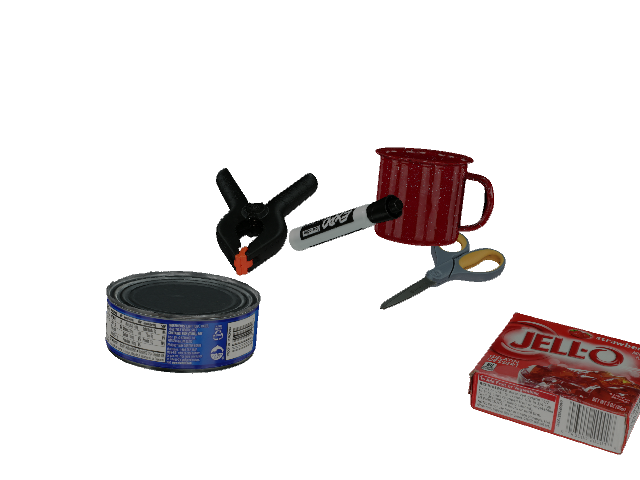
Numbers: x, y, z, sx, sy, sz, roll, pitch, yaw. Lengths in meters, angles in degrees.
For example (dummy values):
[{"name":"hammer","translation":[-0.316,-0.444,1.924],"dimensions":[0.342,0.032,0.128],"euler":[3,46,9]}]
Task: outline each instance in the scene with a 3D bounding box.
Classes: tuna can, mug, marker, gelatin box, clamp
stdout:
[{"name":"tuna can","translation":[-0.077,0.045,0.599],"dimensions":[0.086,0.034,0.086],"euler":[5,13,-1]},{"name":"mug","translation":[0.106,-0.040,1.011],"dimensions":[0.117,0.081,0.093],"euler":[8,12,16]},{"name":"marker","translation":[0.019,-0.013,0.830],"dimensions":[0.020,0.020,0.121],"euler":[0,-12,-41]},{"name":"gelatin box","translation":[0.138,0.078,0.604],"dimensions":[0.089,0.030,0.073],"euler":[15,30,25]},{"name":"clamp","translation":[-0.063,-0.028,1.211],"dimensions":[0.120,0.039,0.171],"euler":[-6,42,5]}]

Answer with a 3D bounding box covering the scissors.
[{"name":"scissors","translation":[0.123,0.030,1.208],"dimensions":[0.201,0.016,0.096],"euler":[-11,41,-33]}]
